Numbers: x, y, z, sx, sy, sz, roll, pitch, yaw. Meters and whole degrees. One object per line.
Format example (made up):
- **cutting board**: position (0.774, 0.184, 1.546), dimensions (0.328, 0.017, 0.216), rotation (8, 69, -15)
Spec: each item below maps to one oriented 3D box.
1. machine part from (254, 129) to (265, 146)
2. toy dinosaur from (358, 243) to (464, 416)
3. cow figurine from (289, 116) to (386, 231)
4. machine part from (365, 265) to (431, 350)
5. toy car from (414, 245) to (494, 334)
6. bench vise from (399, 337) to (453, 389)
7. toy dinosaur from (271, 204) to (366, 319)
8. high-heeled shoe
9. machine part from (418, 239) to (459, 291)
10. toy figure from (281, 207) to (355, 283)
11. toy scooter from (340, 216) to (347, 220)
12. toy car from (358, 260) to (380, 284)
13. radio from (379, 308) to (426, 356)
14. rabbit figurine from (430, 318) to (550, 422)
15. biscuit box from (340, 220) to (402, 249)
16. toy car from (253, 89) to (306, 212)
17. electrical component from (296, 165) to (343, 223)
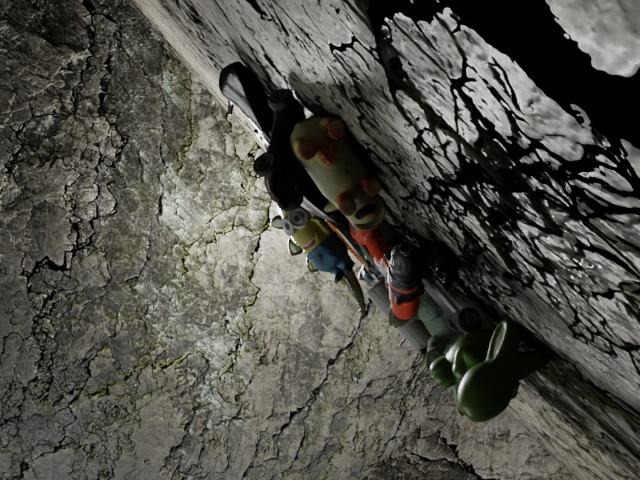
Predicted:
- **machine part**: position (-0.080, -0.217, 1.284), dimensions (0.179, 0.056, 0.179), rotation (46, 179, 1)
- **toy dinosaur**: position (0.218, 0.137, 1.034), dimensions (0.405, 0.131, 0.192), rotation (58, -163, 5)
- **cow figurine**: position (0.027, -0.087, 0.754), dimensions (0.194, 0.085, 0.127), rotation (51, 180, -30)
- **machine part**: position (0.176, 0.147, 1.139), dimensions (0.243, 0.079, 0.079), rotation (48, 180, -1)
- **toy car**: position (0.207, 0.085, 0.899), dimensions (0.202, 0.056, 0.073), rotation (50, 174, 7)
- **bench vise**: position (0.304, 0.260, 1.217), dimensions (0.241, 0.129, 0.223), rotation (36, 163, 9)
- **toy dinosaur**: position (-0.001, -0.002, 1.260), dimensions (0.471, 0.105, 0.198), rotation (57, 154, -6)
- **high-heeled shoe**: position (-0.086, -0.238, 1.032), dimensions (0.249, 0.086, 0.145), rotation (30, 149, -4)
- **machine part**: position (0.176, 0.036, 0.797), dimensions (0.084, 0.039, 0.139), rotation (55, -177, 8)
- **toy figure**: position (-0.005, -0.001, 1.080), dimensions (0.180, 0.082, 0.089), rotation (47, -173, -6)
- **toy scooter**: position (0.005, -0.098, 1.035), dimensions (0.184, 0.075, 0.135), rotation (33, -159, 17)
- **toy car**: position (0.161, 0.061, 1.331), dimensions (0.103, 0.109, 0.161), rotation (25, 166, 4)
- **radio**: position (0.261, 0.200, 1.346), dimensions (0.229, 0.073, 0.131), rotation (48, 142, -19)
- **rabbit figurine**: position (0.249, 0.199, 0.772), dimensions (0.121, 0.159, 0.170), rotation (45, -162, 5)
- **biscuit box**: position (0.081, -0.042, 1.099), dimensions (0.203, 0.063, 0.059), rotation (47, 178, 30)
- **toy car**: position (-0.054, -0.128, 0.768), dimensions (0.089, 0.053, 0.202), rotation (59, -150, -47)
- **electrical component**: position (-0.022, -0.090, 0.897), dimensions (0.114, 0.058, 0.134), rotation (41, 173, -29)
